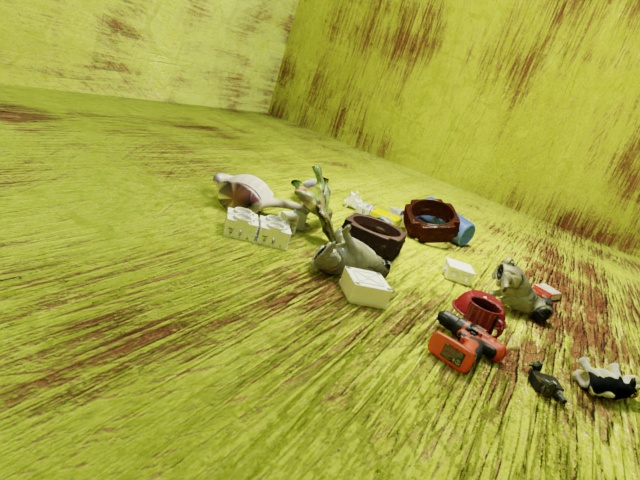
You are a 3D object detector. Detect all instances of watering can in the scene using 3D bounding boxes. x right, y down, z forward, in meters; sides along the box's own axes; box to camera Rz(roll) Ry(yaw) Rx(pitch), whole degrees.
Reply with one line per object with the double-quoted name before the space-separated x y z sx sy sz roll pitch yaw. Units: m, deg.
"watering can" -0.204 -0.143 1.719 0.348 0.102 0.227 22 19 1

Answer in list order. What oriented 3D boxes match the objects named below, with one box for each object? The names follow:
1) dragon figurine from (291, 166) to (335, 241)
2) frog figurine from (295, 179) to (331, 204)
"dragon figurine" 0.005 -0.085 1.693 0.403 0.122 0.248 50 21 -56
"frog figurine" -0.032 -0.201 2.031 0.137 0.120 0.163 -6 35 -12
